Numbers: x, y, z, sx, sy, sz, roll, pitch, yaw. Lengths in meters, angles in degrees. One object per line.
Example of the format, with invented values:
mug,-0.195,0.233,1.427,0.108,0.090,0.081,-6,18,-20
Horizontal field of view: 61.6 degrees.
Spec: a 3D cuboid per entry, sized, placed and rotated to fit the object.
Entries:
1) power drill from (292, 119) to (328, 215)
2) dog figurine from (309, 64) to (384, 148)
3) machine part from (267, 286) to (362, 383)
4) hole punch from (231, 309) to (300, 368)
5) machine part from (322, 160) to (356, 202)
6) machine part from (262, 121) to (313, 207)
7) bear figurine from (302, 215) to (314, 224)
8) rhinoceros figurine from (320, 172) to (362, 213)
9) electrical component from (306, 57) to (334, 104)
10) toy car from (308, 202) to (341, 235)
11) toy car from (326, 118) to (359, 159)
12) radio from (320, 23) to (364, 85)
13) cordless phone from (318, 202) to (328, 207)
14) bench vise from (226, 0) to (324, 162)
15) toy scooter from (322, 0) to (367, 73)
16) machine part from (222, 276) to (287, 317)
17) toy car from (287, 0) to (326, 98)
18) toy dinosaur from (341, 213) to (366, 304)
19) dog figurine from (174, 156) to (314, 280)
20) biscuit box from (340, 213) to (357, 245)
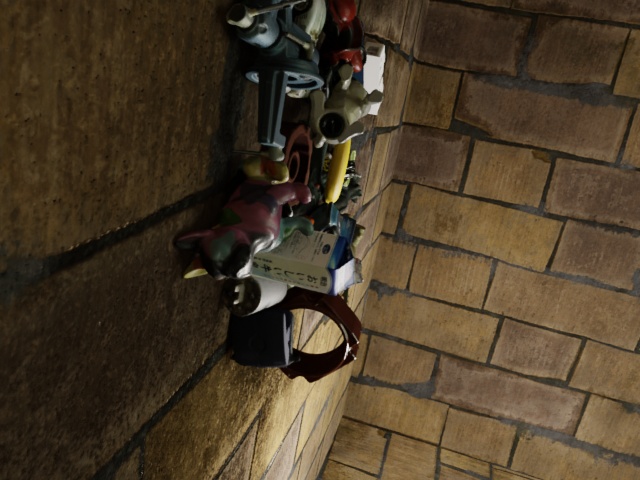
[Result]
power drill,-0.016,-0.161,1.198,0.232,0.086,0.207,-50,148,-67
dog figurine,0.038,-0.261,1.104,0.172,0.121,0.190,-41,-172,2
machine part,-0.025,0.205,1.193,0.201,0.201,0.087,-33,-167,21
hole punch,-0.112,0.190,1.045,0.092,0.142,0.115,57,34,-76
machine part,0.041,-0.148,1.323,0.139,0.039,0.084,-37,-134,54
machine part,-0.067,-0.146,1.041,0.179,0.056,0.179,13,90,-77
bear figurine,-0.060,0.003,1.091,0.196,0.120,0.131,-28,127,-76
rhinoceros figurine,0.061,-0.137,1.496,0.190,0.112,0.073,-58,155,-53
electrical component,0.001,-0.326,1.164,0.119,0.048,0.075,86,22,-56
toy car,-0.003,-0.004,1.216,0.109,0.103,0.161,-77,165,-56
toy car,0.038,-0.258,1.278,0.053,0.089,0.202,-24,155,-24
radio,0.055,-0.394,1.281,0.229,0.073,0.131,80,28,-59
cordless phone,-0.015,-0.025,1.355,0.184,0.089,0.146,-50,152,-73
bench vise,-0.066,-0.239,0.790,0.223,0.129,0.240,-13,109,-78
toy scooter,0.036,-0.416,1.077,0.135,0.075,0.183,-53,128,-47
machine part,-0.120,0.095,1.017,0.243,0.079,0.079,2,101,-79
toy car,-0.028,-0.360,0.975,0.073,0.056,0.201,-33,136,-73
toy dinosaur,0.051,0.039,1.507,0.472,0.105,0.198,-101,-153,-73
dog figurine,-0.126,-0.030,0.815,0.219,0.192,0.108,-28,145,-27
biscuit box,0.033,0.033,1.335,0.063,0.059,0.202,133,-23,-60
